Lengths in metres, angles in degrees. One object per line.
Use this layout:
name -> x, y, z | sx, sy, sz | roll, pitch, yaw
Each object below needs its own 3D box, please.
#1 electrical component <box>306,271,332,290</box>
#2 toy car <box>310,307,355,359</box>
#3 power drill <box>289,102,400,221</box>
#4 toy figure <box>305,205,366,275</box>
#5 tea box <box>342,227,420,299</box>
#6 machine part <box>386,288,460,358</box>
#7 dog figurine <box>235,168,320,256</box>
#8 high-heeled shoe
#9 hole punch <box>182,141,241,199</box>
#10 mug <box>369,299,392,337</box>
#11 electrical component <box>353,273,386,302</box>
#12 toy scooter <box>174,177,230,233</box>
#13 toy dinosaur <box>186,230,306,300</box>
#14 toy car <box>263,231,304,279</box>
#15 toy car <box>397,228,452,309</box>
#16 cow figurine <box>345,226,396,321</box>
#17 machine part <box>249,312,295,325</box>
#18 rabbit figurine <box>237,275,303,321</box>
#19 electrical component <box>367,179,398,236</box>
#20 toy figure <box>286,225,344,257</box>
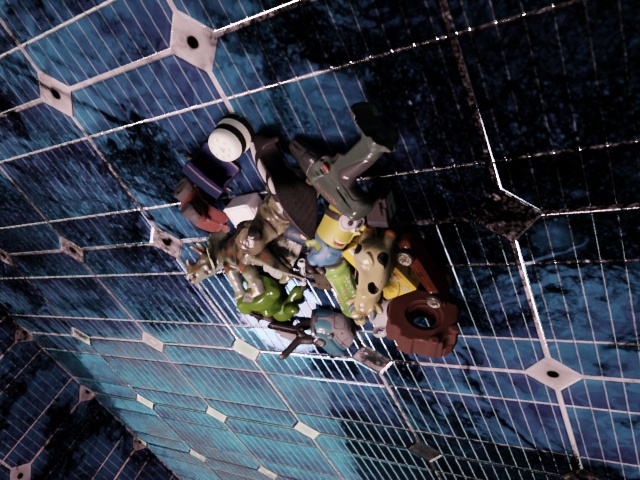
electrical component -> 0.010, 0.105, 1.406 | 0.094, 0.021, 0.063 | 2, 132, 30
toy car -> 0.044, 0.254, 1.481 | 0.103, 0.109, 0.161 | -21, 129, 23
power drill -> 0.043, -0.166, 1.035 | 0.232, 0.086, 0.207 | 55, 130, 16
toy figure -> 0.024, -0.010, 1.187 | 0.089, 0.082, 0.180 | 44, 115, 19
tea box -> 0.144, 0.049, 1.230 | 0.169, 0.068, 0.098 | 45, 138, -18
machine part -> 0.237, 0.186, 1.235 | 0.180, 0.179, 0.056 | 15, 135, 18
dog figurine -> -0.092, -0.058, 1.170 | 0.121, 0.190, 0.172 | 35, 138, -6
high-heeled shoe -> -0.083, -0.112, 1.126 | 0.145, 0.086, 0.248 | -7, 101, 66
hole punch -> -0.265, -0.152, 1.262 | 0.142, 0.092, 0.116 | 37, 144, -13
mug -> 0.168, 0.199, 1.347 | 0.081, 0.109, 0.107 | 35, 156, -13
electrical component -> 0.125, 0.117, 1.304 | 0.078, 0.045, 0.102 | 16, 168, 27
toy scooter -> -0.283, -0.077, 1.317 | 0.135, 0.184, 0.075 | 32, 106, -34
toy dinosaur -> -0.182, 0.039, 1.333 | 0.405, 0.131, 0.192 | -18, 103, 47
toy car -> -0.094, 0.042, 1.378 | 0.073, 0.056, 0.201 | 29, 140, 1
toy car -> 0.229, 0.065, 1.179 | 0.053, 0.089, 0.202 | -12, 126, 39
cow figurine -> 0.109, 0.081, 1.132 | 0.086, 0.127, 0.194 | 16, 138, 21
machine part -> -0.144, 0.225, 1.594 | 0.139, 0.084, 0.039 | 22, 112, -8
rabbit figurine -> -0.120, 0.166, 1.506 | 0.159, 0.121, 0.170 | -11, 144, 30
electrical component -> 0.129, -0.060, 1.121 | 0.048, 0.075, 0.119 | 5, 130, 28
toy figure -> -0.003, -0.002, 1.268 | 0.155, 0.064, 0.057 | 18, 124, 4
